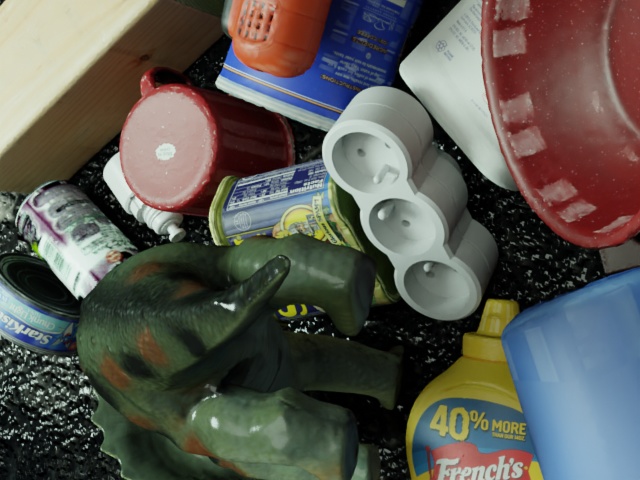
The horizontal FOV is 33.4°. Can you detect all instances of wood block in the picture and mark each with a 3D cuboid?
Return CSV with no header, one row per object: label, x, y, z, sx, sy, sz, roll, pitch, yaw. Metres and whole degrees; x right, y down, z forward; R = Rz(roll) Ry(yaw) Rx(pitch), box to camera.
wood block,-0.173,-0.128,0.754,0.206,0.090,0.090,-38,71,23

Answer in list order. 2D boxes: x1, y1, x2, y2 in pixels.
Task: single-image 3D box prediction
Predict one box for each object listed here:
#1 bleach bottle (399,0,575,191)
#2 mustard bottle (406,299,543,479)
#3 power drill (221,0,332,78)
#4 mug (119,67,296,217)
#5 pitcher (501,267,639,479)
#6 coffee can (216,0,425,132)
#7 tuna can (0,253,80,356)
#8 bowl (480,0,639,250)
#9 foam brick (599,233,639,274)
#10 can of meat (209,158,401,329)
bleach bottle,0.163,-0.146,0.573,0.251,0.068,0.103,-44,69,19
mustard bottle,0.095,0.129,0.602,0.096,0.058,0.191,5,90,28
power drill,-0.056,-0.195,0.592,0.188,0.057,0.184,21,98,36
mug,-0.081,-0.067,0.701,0.093,0.081,0.117,-36,71,25
pitcher,0.186,0.133,0.505,0.145,0.149,0.243,130,123,-67
coffee can,0.008,-0.141,0.640,0.103,0.102,0.140,26,100,29
tuna can,-0.202,0.045,0.766,0.086,0.086,0.034,38,104,26
bowl,0.135,-0.079,0.494,0.162,0.055,0.162,167,90,-74
foam brick,0.174,-0.025,0.566,0.053,0.051,0.078,-16,80,29
can of meat,-0.004,0.001,0.646,0.084,0.102,0.057,-12,37,26
